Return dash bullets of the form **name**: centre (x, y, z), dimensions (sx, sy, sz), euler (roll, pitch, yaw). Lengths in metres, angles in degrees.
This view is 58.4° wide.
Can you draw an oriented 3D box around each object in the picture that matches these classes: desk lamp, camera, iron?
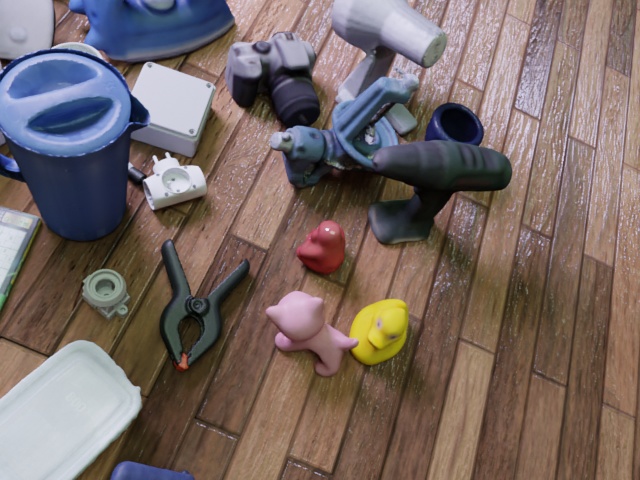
- **desk lamp**: centre (0.103, -0.294, 0.912), dimensions (0.118, 0.213, 0.203), euler (-35, 80, -28)
- **camera**: centre (-0.061, -0.249, 0.902), dimensions (0.143, 0.100, 0.136), euler (-13, 70, -23)
- **iron**: centre (-0.242, -0.370, 0.877), dimensions (0.259, 0.141, 0.118), euler (-19, 72, -25)

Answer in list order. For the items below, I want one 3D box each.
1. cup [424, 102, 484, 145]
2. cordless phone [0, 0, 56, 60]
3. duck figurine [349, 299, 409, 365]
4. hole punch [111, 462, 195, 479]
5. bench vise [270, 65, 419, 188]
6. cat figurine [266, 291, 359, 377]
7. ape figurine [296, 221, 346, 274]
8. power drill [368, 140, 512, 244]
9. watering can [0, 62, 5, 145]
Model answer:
- **cup**: centre (0.212, -0.154, 0.949), dimensions (0.092, 0.095, 0.117), euler (4, 64, -16)
- **cordless phone**: centre (-0.441, -0.335, 0.770), dimensions (0.148, 0.185, 0.094), euler (4, 64, -16)
- **duck figurine**: centre (0.092, 0.117, 0.786), dimensions (0.077, 0.086, 0.105), euler (42, 60, 5)
- **hole punch**: centre (-0.183, 0.295, 0.609), dimensions (0.101, 0.091, 0.108), euler (14, 62, -11)
- **bench vise**: centre (0.044, -0.150, 0.821), dimensions (0.208, 0.219, 0.121), euler (-26, 75, -26)
- **cat figurine**: centre (-0.009, 0.112, 0.737), dimensions (0.128, 0.117, 0.067), euler (29, 60, -3)
- **ape figurine**: centre (0.007, 0.003, 0.810), dimensions (0.078, 0.092, 0.076), euler (-18, 72, -24)
- **power drill**: centre (0.149, -0.071, 0.824), dimensions (0.230, 0.208, 0.075), euler (-8, 68, -21)
- **watering can**: centre (-0.447, -0.207, 0.702), dimensions (0.101, 0.194, 0.173), euler (-37, 81, -29)
